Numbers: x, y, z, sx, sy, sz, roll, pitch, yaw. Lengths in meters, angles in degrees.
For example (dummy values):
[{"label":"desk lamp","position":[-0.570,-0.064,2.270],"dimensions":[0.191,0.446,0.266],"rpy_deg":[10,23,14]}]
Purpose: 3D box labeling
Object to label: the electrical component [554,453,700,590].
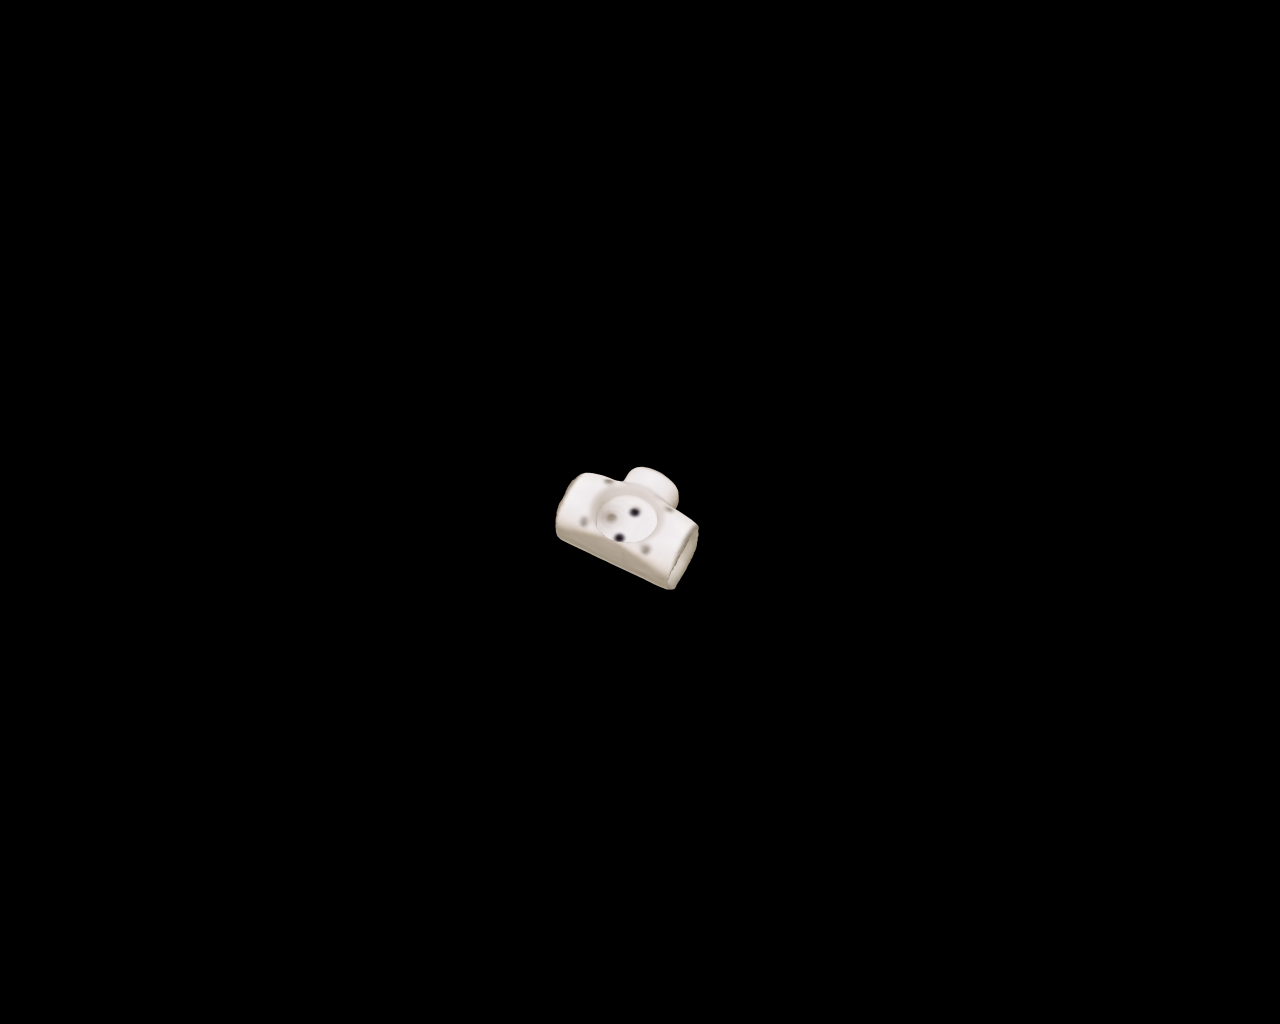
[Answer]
[{"label":"electrical component","position":[0.001,-0.003,0.650],"dimensions":[0.077,0.079,0.044],"rpy_deg":[25,-27,14]}]
